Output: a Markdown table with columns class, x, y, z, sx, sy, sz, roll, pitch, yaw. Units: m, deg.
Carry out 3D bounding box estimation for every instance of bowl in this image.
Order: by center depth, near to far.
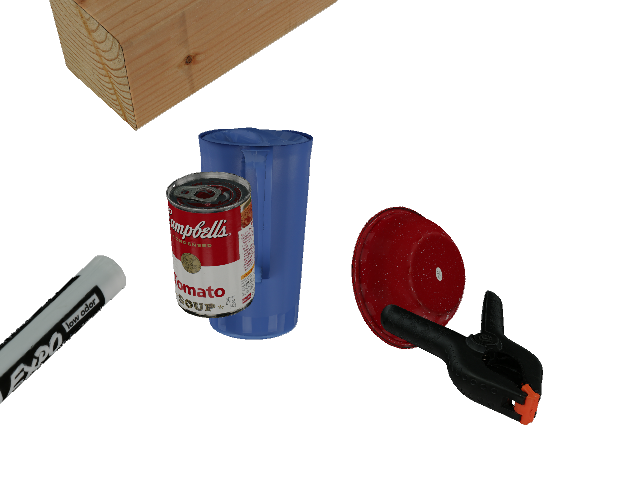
| class | x | y | z | sx | sy | sz | roll | pitch | yaw |
| --- | --- | --- | --- | --- | --- | --- | --- | --- | --- |
| bowl | 0.111 | 0.039 | 1.187 | 0.161 | 0.162 | 0.055 | 0 | -6 | -42 |

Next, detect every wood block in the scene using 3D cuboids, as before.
| class | x | y | z | sx | sy | sz | roll | pitch | yaw |
| --- | --- | --- | --- | --- | --- | --- | --- | --- | --- |
| wood block | -0.084 | -0.185 | 0.781 | 0.205 | 0.090 | 0.091 | -37 | -26 | -23 |

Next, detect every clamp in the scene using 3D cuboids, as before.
| class | x | y | z | sx | sy | sz | roll | pitch | yaw |
| --- | --- | --- | --- | --- | --- | --- | --- | --- | --- |
| clamp | 0.144 | 0.094 | 0.921 | 0.120 | 0.039 | 0.172 | -17 | 38 | -26 |

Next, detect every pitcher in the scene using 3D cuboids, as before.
| class | x | y | z | sx | sy | sz | roll | pitch | yaw |
| --- | --- | --- | --- | --- | --- | --- | --- | --- | --- |
| pitcher | -0.078 | -0.008 | 1.258 | 0.145 | 0.243 | 0.148 | 13 | 18 | 39 |

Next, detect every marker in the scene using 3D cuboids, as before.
| class | x | y | z | sx | sy | sz | roll | pitch | yaw |
| --- | --- | --- | --- | --- | --- | --- | --- | --- | --- |
| marker | -0.125 | 0.049 | 0.442 | 0.020 | 0.020 | 0.121 | 0 | 35 | 40 |

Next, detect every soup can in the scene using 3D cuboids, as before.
| class | x | y | z | sx | sy | sz | roll | pitch | yaw |
| --- | --- | --- | --- | --- | --- | --- | --- | --- | --- |
| soup can | -0.089 | 0.003 | 0.873 | 0.068 | 0.102 | 0.068 | 0 | 30 | 0 |
